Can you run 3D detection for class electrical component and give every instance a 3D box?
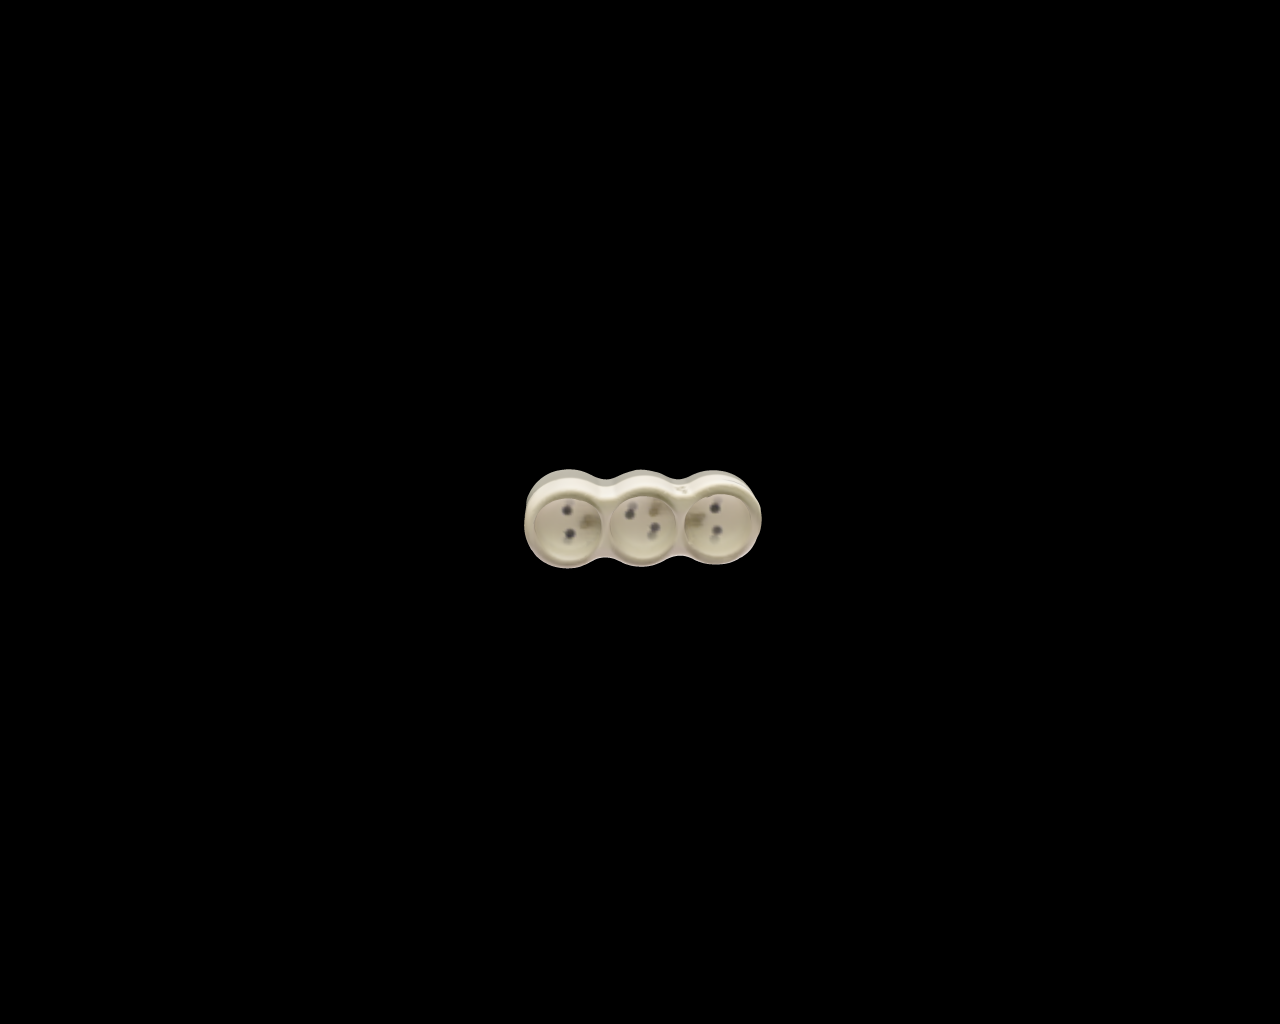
[{"bbox_3d":[0.001,-0.003,0.650,0.138,0.052,0.074,-1,20,-2],"label":"electrical component"}]
